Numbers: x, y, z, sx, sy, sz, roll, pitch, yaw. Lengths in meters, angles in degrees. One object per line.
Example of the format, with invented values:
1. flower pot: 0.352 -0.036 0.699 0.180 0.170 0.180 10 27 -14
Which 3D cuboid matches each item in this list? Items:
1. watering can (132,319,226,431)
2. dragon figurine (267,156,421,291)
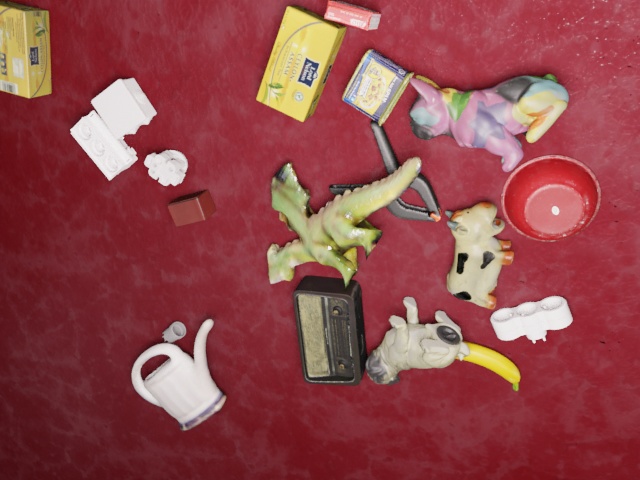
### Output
1. watering can: -0.309 0.326 1.216 0.343 0.106 0.223 -34 101 31
2. dragon figurine: 0.003 -0.048 0.961 0.244 0.124 0.401 34 125 10
